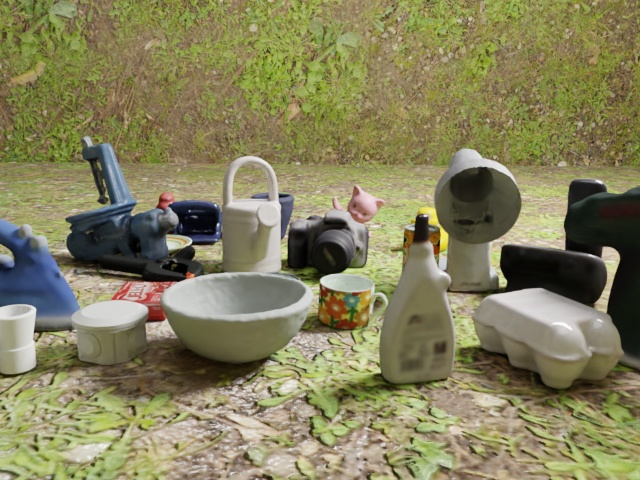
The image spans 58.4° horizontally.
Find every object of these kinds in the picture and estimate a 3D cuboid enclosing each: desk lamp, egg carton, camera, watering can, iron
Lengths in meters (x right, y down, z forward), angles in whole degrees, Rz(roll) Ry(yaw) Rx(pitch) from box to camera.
[{"bbox_3d":[0.228,-0.030,0.885,0.118,0.213,0.203,2,13,5],"label":"desk lamp"},{"bbox_3d":[0.246,0.103,0.631,0.107,0.069,0.150,-5,14,-25],"label":"egg carton"},{"bbox_3d":[0.009,0.003,0.977,0.143,0.101,0.137,3,13,8],"label":"camera"},{"bbox_3d":[-0.110,-0.041,0.954,0.172,0.194,0.101,13,18,42],"label":"watering can"},{"bbox_3d":[-0.416,0.031,0.735,0.257,0.141,0.119,4,13,14],"label":"iron"}]

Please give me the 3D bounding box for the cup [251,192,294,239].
[{"bbox_3d":[-0.098,-0.051,1.221,0.091,0.095,0.118,3,13,9],"label":"cup"}]

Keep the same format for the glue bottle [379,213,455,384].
[{"bbox_3d":[0.101,0.059,0.581,0.078,0.173,0.037,-2,13,-14],"label":"glue bottle"}]

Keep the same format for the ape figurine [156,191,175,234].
[{"bbox_3d":[-0.335,-0.059,1.246,0.078,0.092,0.076,1,13,1],"label":"ape figurine"}]

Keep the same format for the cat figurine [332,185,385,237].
[{"bbox_3d":[0.073,-0.062,1.230,0.127,0.118,0.067,12,17,40],"label":"cat figurine"}]

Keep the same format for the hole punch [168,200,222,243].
[{"bbox_3d":[-0.257,-0.043,1.185,0.108,0.091,0.101,0,13,-4],"label":"hole punch"}]

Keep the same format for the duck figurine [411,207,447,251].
[{"bbox_3d":[0.215,-0.023,1.140,0.105,0.086,0.077,-10,17,-39],"label":"duck figurine"}]

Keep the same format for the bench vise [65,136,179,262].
[{"bbox_3d":[-0.341,-0.067,0.992,0.207,0.220,0.121,1,13,-1],"label":"bench vise"}]

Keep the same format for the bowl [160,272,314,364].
[{"bbox_3d":[-0.091,0.092,0.641,0.167,0.075,0.167,1,13,0],"label":"bowl"}]

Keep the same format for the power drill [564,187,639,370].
[{"bbox_3d":[0.374,0.037,0.619,0.076,0.208,0.228,-9,16,-36],"label":"power drill"}]

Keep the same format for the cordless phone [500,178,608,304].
[{"bbox_3d":[0.342,-0.001,0.833,0.147,0.185,0.094,9,15,31],"label":"cordless phone"}]
